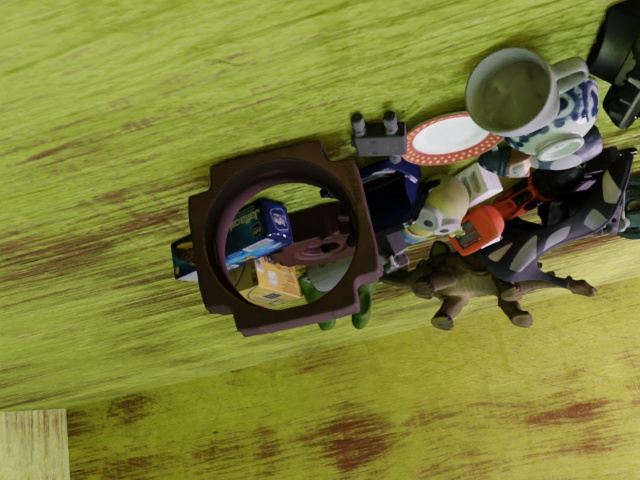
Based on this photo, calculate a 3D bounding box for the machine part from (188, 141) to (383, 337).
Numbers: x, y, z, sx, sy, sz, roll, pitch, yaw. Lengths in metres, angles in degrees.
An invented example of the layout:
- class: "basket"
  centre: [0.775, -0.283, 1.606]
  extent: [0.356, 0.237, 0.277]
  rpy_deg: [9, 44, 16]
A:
- class: "machine part"
  centre: [-0.040, 0.000, 0.622]
  extent: [0.201, 0.201, 0.087]
  rpy_deg: [-13, 165, 3]

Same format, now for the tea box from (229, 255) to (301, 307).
- class: "tea box"
  centre: [-0.103, 0.056, 0.931]
  extent: [0.068, 0.098, 0.169]
  rpy_deg: [-18, 160, 16]

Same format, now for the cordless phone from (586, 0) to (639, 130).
- class: "cordless phone"
  centre: [0.329, -0.127, 0.506]
  extent: [0.089, 0.184, 0.146]
  rpy_deg: [-11, 163, 11]

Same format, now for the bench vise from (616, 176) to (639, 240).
- class: "bench vise"
  centre: [0.606, -0.062, 0.972]
  extent: [0.240, 0.128, 0.224]
  rpy_deg: [-21, -168, -42]

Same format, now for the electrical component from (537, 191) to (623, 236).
- class: "electrical component"
  centre: [0.440, -0.049, 0.912]
  extent: [0.115, 0.058, 0.134]
  rpy_deg: [2, -164, 11]

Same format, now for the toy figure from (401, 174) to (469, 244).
- class: "toy figure"
  centre: [0.151, -0.043, 0.816]
  extent: [0.082, 0.089, 0.180]
  rpy_deg: [-1, 173, -19]

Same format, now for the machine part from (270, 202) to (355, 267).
- class: "machine part"
  centre: [-0.002, -0.003, 0.886]
  extent: [0.179, 0.056, 0.179]
  rpy_deg: [-10, 164, -3]

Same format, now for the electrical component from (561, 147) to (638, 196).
- class: "electrical component"
  centre: [0.452, -0.112, 0.864]
  extent: [0.119, 0.048, 0.074]
  rpy_deg: [-8, 163, -6]

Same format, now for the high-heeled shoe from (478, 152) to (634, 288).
- class: "high-heeled shoe"
  centre: [0.356, -0.040, 0.824]
  extent: [0.145, 0.248, 0.086]
  rpy_deg: [27, -170, 15]

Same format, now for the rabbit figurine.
- class: "rabbit figurine"
  centre: [0.056, 0.112, 1.173]
  extent: [0.170, 0.159, 0.121]
  rpy_deg: [-26, 154, -7]

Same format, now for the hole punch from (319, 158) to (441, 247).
- class: "hole punch"
  centre: [0.075, -0.064, 0.720]
  extent: [0.142, 0.092, 0.116]
  rpy_deg: [-25, -165, 33]

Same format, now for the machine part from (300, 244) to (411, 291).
- class: "machine part"
  centre: [0.060, 0.040, 1.026]
  extent: [0.243, 0.079, 0.079]
  rpy_deg: [-22, 160, 32]

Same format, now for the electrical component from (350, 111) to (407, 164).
- class: "electrical component"
  centre: [0.067, -0.114, 0.613]
  extent: [0.063, 0.021, 0.094]
  rpy_deg: [-1, 159, 13]

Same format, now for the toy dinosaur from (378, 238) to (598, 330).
- class: "toy dinosaur"
  centre: [0.253, 0.070, 0.999]
  extent: [0.472, 0.104, 0.198]
  rpy_deg: [1, -150, 33]

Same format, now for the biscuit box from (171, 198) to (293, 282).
- class: "biscuit box"
  centre: [-0.136, 0.005, 0.806]
  extent: [0.203, 0.063, 0.059]
  rpy_deg: [-23, 159, 30]

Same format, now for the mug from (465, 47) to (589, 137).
- class: "mug"
  centre: [0.214, -0.150, 0.546]
  extent: [0.109, 0.081, 0.107]
  rpy_deg: [-28, 169, 30]

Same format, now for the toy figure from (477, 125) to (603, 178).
- class: "toy figure"
  centre: [0.296, -0.118, 0.731]
  extent: [0.155, 0.058, 0.064]
  rpy_deg: [-14, 124, 12]

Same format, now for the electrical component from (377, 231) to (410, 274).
- class: "electrical component"
  centre: [0.094, -0.002, 0.809]
  extent: [0.045, 0.102, 0.078]
  rpy_deg: [-29, -167, -18]
